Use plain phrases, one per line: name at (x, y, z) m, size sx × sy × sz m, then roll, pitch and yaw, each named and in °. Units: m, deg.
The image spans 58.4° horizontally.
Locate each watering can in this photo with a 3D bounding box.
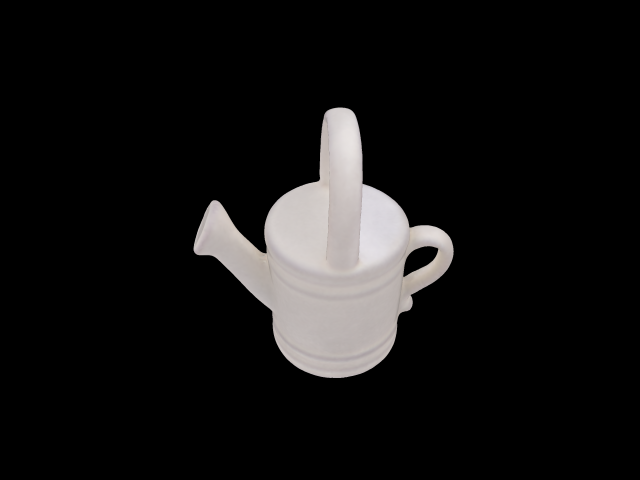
watering can at (0.004, 0.003, 0.398) m, size 0.173 × 0.194 × 0.100 m, roll -16°, pitch 46°, yaw -16°
